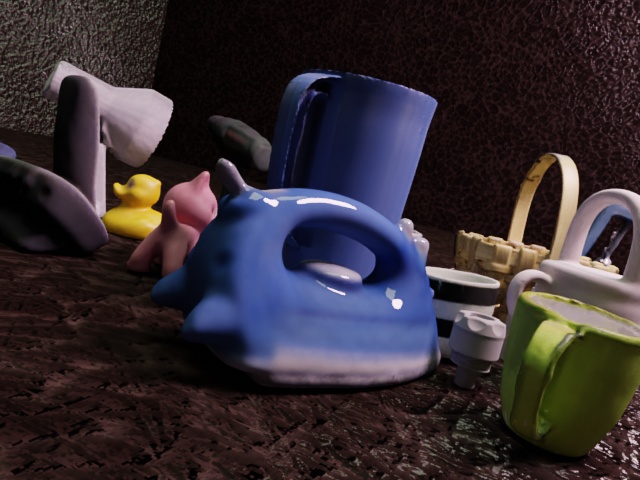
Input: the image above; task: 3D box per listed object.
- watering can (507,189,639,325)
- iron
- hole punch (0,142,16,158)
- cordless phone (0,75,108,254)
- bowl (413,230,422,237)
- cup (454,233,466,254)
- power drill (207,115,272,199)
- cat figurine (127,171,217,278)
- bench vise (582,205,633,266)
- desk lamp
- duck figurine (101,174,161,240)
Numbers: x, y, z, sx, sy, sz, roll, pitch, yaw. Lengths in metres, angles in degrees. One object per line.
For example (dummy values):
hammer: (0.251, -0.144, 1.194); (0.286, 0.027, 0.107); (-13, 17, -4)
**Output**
watering can: (0.255, 0.050, 0.527); (0.173, 0.194, 0.100); (8, 9, -37)
iron: (0.013, 0.029, 0.447); (0.259, 0.141, 0.118); (9, 8, -33)
hole punch: (-0.440, -0.084, 0.692); (0.108, 0.091, 0.101); (14, 7, 2)
cordless phone: (-0.287, -0.086, 0.618); (0.147, 0.185, 0.094); (17, 8, 30)
bowl: (0.117, 0.002, 1.154); (0.167, 0.075, 0.167); (13, 7, -1)
cup: (0.297, 0.042, 1.094); (0.091, 0.095, 0.118); (13, 7, -2)
power drill: (-0.178, -0.136, 1.132); (0.076, 0.208, 0.228); (7, 9, -43)
cat figurine: (-0.153, -0.022, 0.638); (0.067, 0.118, 0.128); (14, 7, 4)
bench vise: (0.409, 0.029, 0.894); (0.207, 0.220, 0.121); (14, 7, 5)
desk lamp: (-0.342, -0.144, 0.861); (0.204, 0.213, 0.117); (9, 8, -32)
duck figurine: (-0.244, -0.047, 0.797); (0.104, 0.086, 0.077); (13, 7, -6)
